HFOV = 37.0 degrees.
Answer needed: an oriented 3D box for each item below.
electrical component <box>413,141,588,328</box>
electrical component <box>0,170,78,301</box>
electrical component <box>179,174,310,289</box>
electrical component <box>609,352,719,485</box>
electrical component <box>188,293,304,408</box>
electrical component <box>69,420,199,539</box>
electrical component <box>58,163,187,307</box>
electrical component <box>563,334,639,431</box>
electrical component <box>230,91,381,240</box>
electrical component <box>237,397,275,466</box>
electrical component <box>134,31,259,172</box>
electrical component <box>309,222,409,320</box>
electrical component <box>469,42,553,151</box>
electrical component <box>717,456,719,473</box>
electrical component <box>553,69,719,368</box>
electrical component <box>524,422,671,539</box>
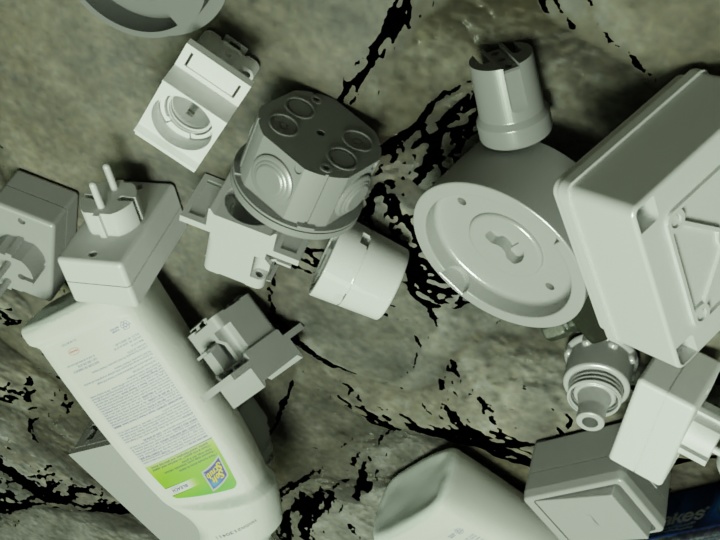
[{"bbox_3d":[0.092,-0.027,0.609,0.108,0.060,0.108,28,149,19],"label":"electrical component"},{"bbox_3d":[-0.237,-0.011,0.753,0.047,0.075,0.083,21,136,2],"label":"electrical component"},{"bbox_3d":[-0.073,-0.025,0.698,0.081,0.042,0.063,22,138,2],"label":"electrical component"},{"bbox_3d":[0.211,0.099,0.684,0.076,0.047,0.083,28,139,22],"label":"electrical component"},{"bbox_3d":[-0.083,0.054,0.760,0.042,0.081,0.063,-36,90,41],"label":"electrical component"},{"bbox_3d":[-0.153,0.170,0.904,0.089,0.061,0.150,-18,123,34],"label":"electrical component"},{"bbox_3d":[-0.157,-0.032,0.694,0.047,0.083,0.075,5,133,18],"label":"electrical component"},{"bbox_3d":[0.151,0.074,0.687,0.048,0.062,0.048,11,135,12],"label":"electrical component"},{"bbox_3d":[-0.031,-0.060,0.620,0.080,0.080,0.051,25,131,-3],"label":"electrical component"},{"bbox_3d":[-0.091,0.126,0.851,0.040,0.040,0.078,-10,128,29],"label":"electrical component"},{"bbox_3d":[-0.091,-0.099,0.617,0.042,0.063,0.081,35,135,-10],"label":"electrical component"},{"bbox_3d":[0.000,0.000,0.684,0.047,0.055,0.055,24,136,-7],"label":"electrical component"},{"bbox_3d":[0.079,-0.093,0.573,0.040,0.040,0.046,-2,126,24],"label":"electrical component"},{"bbox_3d":[0.257,0.114,0.697,0.043,0.043,0.062,8,133,15],"label":"electrical component"},{"bbox_3d":[0.164,-0.027,0.547,0.056,0.109,0.108,27,151,50],"label":"electrical component"},{"bbox_3d":[0.162,0.156,0.763,0.096,0.061,0.061,-22,121,37],"label":"electrical component"}]
